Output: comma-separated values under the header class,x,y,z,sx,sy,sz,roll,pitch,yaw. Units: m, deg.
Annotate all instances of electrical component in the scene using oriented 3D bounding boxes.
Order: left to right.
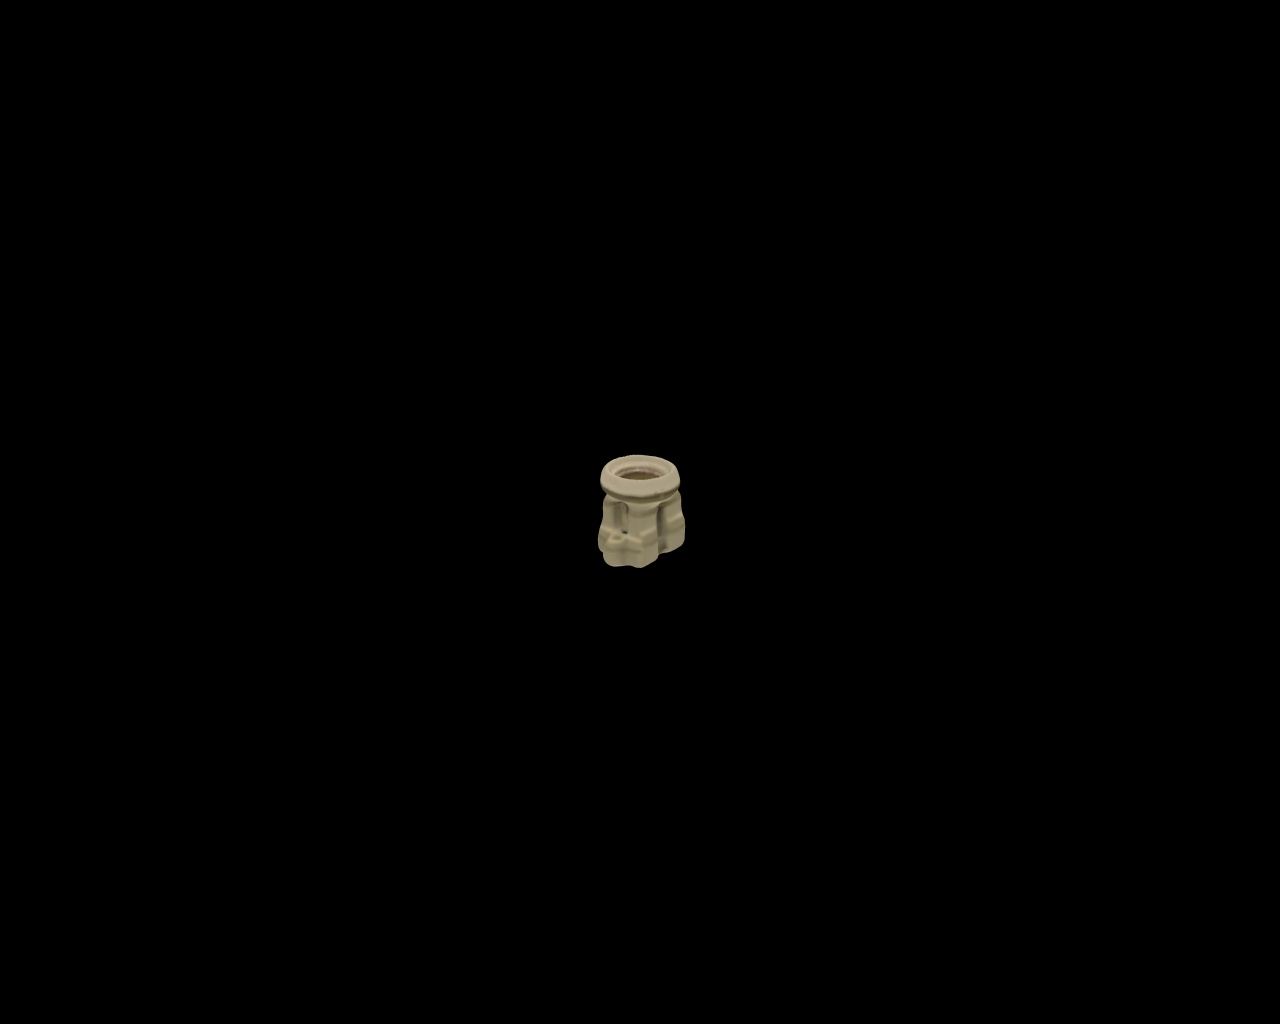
class,x,y,z,sx,sy,sz,roll,pitch,yaw
electrical component,0.001,-0.003,0.650,0.048,0.055,0.066,21,33,36
